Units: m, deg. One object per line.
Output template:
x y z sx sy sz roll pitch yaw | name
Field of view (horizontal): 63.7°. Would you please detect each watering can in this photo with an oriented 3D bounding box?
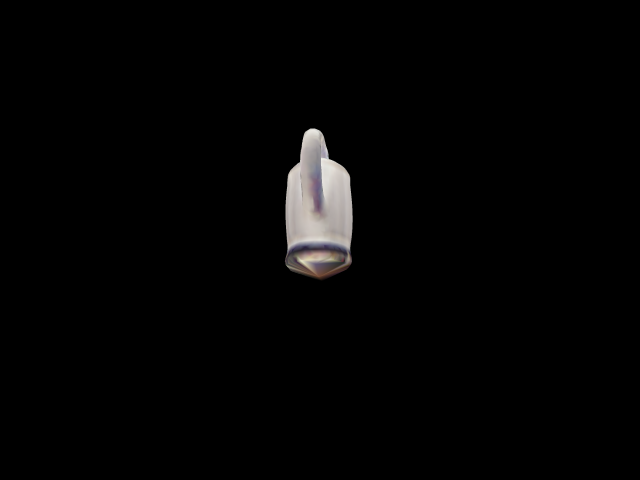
0.003 -0.043 0.850 0.104 0.227 0.344 -1 -14 5 | watering can
